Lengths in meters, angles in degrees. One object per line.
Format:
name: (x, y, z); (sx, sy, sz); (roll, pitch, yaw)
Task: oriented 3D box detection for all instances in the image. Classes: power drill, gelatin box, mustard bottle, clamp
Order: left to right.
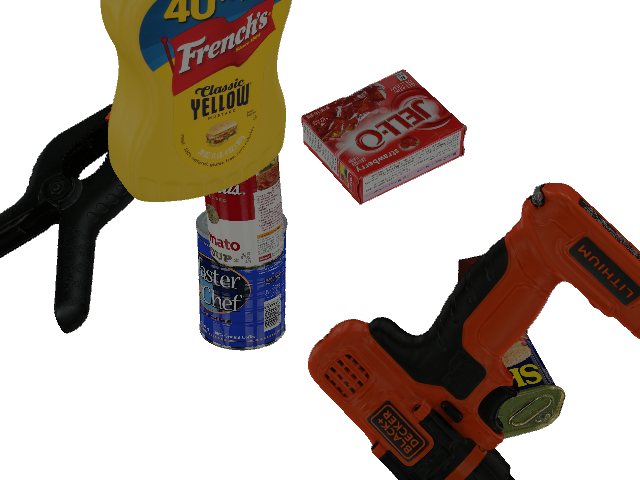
clamp: (-0.180, -0.022, 0.714); (0.120, 0.171, 0.039); (12, -32, 15)
mustard bottle: (-0.059, -0.109, 0.525); (0.096, 0.192, 0.058); (-19, 51, -24)
gelatin box: (0.043, -0.072, 0.727); (0.089, 0.030, 0.073); (-26, 53, -18)
power drill: (0.111, 0.075, 0.595); (0.188, 0.184, 0.057); (-46, -2, 16)

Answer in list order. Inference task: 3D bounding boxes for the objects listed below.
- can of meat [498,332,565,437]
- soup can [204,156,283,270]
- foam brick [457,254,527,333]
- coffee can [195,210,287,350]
can of meat: (0.134, 0.113, 0.872); (0.102, 0.057, 0.084); (-12, 47, -11)
soup can: (-0.068, -0.034, 0.936); (0.068, 0.102, 0.068); (-2, 30, 1)
foam brick: (0.169, 0.057, 1.049); (0.051, 0.078, 0.053); (-11, 19, -34)
coffee can: (-0.090, 0.040, 1.227); (0.103, 0.140, 0.103); (1, 26, -1)
